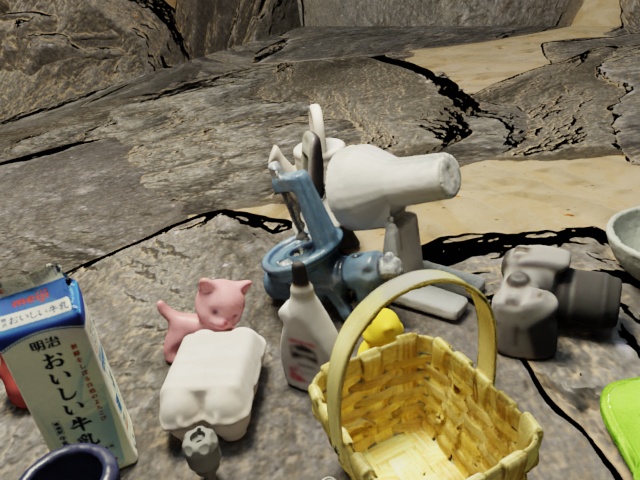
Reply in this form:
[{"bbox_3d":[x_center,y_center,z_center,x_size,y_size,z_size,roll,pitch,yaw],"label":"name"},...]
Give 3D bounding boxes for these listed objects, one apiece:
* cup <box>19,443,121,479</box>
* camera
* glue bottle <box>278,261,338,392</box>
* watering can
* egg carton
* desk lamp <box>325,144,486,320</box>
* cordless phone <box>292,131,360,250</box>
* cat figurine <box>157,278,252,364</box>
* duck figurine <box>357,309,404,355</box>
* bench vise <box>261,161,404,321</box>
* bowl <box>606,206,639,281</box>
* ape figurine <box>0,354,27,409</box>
[{"bbox_3d":[-0.208,0.251,0.498,0.092,0.095,0.117,-20,31,-21],"label":"cup"},{"bbox_3d":[0.288,0.068,0.695,0.136,0.101,0.143,7,32,25],"label":"camera"},{"bbox_3d":[-0.014,0.098,0.643,0.078,0.173,0.037,6,32,25],"label":"glue bottle"},{"bbox_3d":[-0.007,-0.157,1.082,0.173,0.194,0.100,-20,31,-20],"label":"watering can"},{"bbox_3d":[-0.121,0.162,0.662,0.107,0.069,0.150,-5,29,6],"label":"egg carton"},{"bbox_3d":[0.118,-0.025,0.789,0.202,0.214,0.118,14,36,35],"label":"desk lamp"},{"bbox_3d":[0.000,-0.077,0.944,0.094,0.185,0.147,-18,30,-16],"label":"cordless phone"},{"bbox_3d":[-0.148,0.094,0.743,0.127,0.118,0.067,-6,29,4],"label":"cat figurine"},{"bbox_3d":[0.077,0.123,0.664,0.077,0.086,0.104,-14,29,-10],"label":"duck figurine"},{"bbox_3d":[0.009,-0.003,0.771,0.207,0.220,0.121,-1,29,12],"label":"bench vise"},{"bbox_3d":[0.469,0.019,0.763,0.167,0.075,0.167,-6,29,4],"label":"bowl"},{"bbox_3d":[-0.368,0.156,0.714,0.077,0.092,0.076,-3,29,9],"label":"ape figurine"}]
